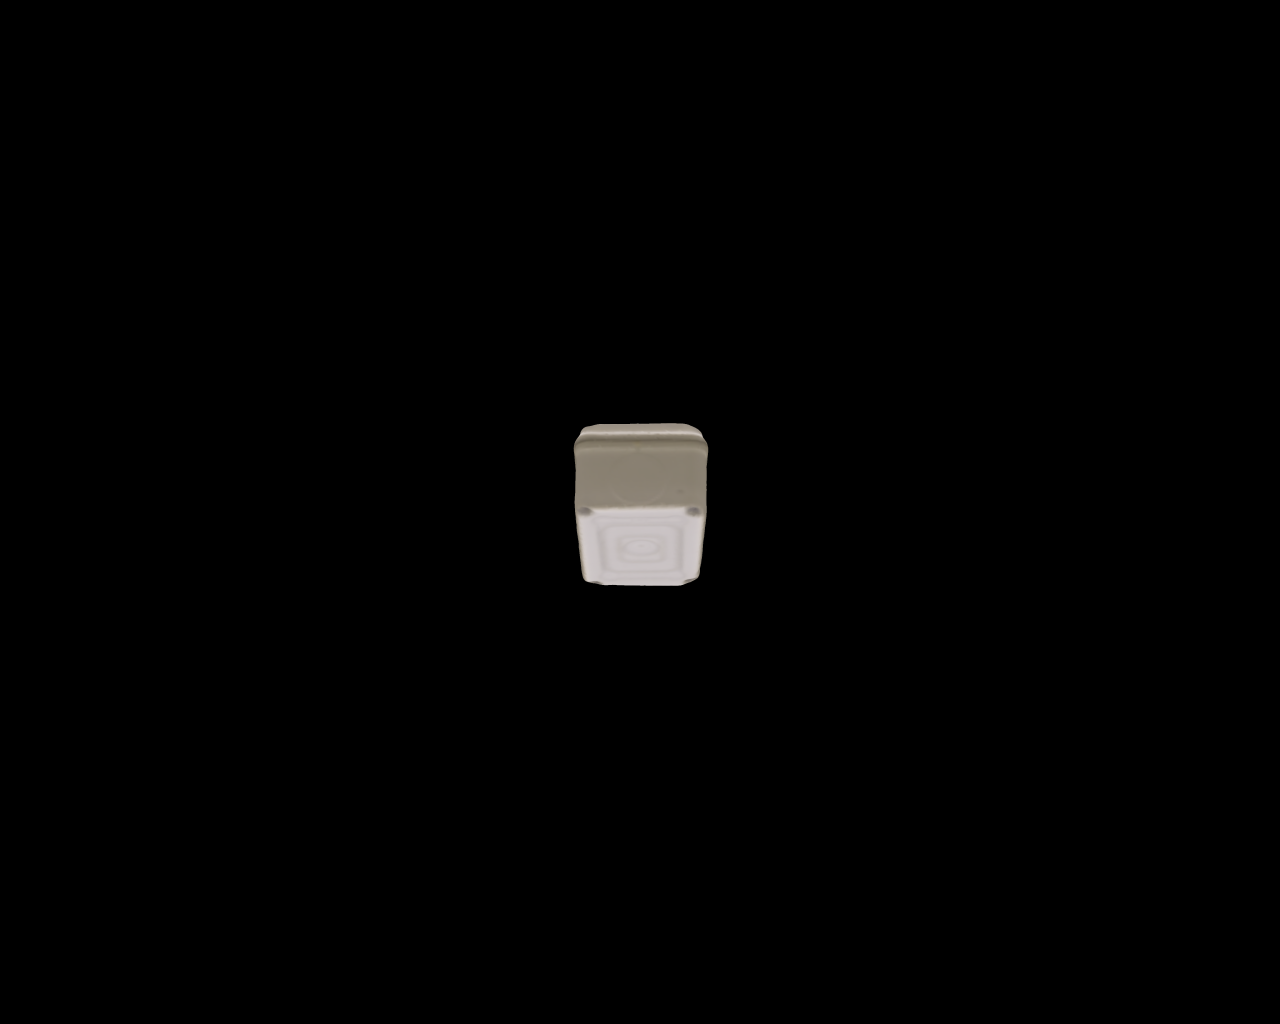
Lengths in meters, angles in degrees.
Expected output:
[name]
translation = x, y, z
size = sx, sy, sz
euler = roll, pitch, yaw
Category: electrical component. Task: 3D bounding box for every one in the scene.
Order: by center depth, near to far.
[electrical component]
translation = 0.001, -0.003, 0.650
size = 0.078, 0.057, 0.113
euler = 0, -28, 0
